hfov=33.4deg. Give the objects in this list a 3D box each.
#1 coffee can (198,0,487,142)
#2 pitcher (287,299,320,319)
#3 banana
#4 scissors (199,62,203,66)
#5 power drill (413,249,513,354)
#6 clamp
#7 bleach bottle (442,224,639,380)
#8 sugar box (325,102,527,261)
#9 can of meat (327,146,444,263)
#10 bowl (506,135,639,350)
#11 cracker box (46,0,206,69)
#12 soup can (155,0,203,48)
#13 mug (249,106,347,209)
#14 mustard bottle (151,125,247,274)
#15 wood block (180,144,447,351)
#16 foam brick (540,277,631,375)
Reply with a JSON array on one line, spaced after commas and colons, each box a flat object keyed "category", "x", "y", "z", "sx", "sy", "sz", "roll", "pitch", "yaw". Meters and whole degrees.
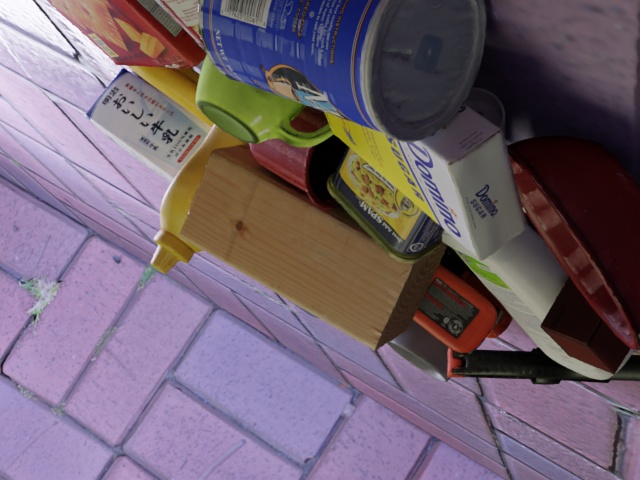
[{"category": "coffee can", "x": 0.012, "y": -0.126, "z": 0.629, "sx": 0.140, "sy": 0.102, "sz": 0.102, "roll": 25, "pitch": 166, "yaw": 38}, {"category": "pitcher", "x": -0.017, "y": 0.010, "z": 1.250, "sx": 0.145, "sy": 0.149, "sz": 0.242, "roll": -11, "pitch": 161, "yaw": 9}, {"category": "banana", "x": -0.130, "y": -0.149, "z": 1.099, "sx": 0.197, "sy": 0.037, "sz": 0.070, "roll": 36, "pitch": 168, "yaw": -12}, {"category": "scissors", "x": -0.104, "y": -0.173, "z": 0.978, "sx": 0.202, "sy": 0.016, "sz": 0.096, "roll": 30, "pitch": 167, "yaw": 19}, {"category": "power drill", "x": 0.112, "y": 0.039, "z": 1.053, "sx": 0.184, "sy": 0.057, "sz": 0.187, "roll": 36, "pitch": -169, "yaw": 6}, {"category": "clamp", "x": 0.232, "y": 0.124, "z": 1.050, "sx": 0.209, "sy": 0.036, "sz": 0.165, "roll": 4, "pitch": 170, "yaw": -14}, {"category": "bleach bottle", "x": 0.170, "y": 0.022, "z": 0.917, "sx": 0.250, "sy": 0.068, "sz": 0.103, "roll": 42, "pitch": 169, "yaw": -31}, {"category": "sugar box", "x": 0.057, "y": -0.070, "z": 0.697, "sx": 0.176, "sy": 0.048, "sz": 0.093, "roll": 48, "pitch": 169, "yaw": 43}, {"category": "can of meat", "x": 0.063, "y": -0.048, "z": 0.821, "sx": 0.102, "sy": 0.057, "sz": 0.084, "roll": 47, "pitch": 142, "yaw": 18}, {"category": "bowl", "x": 0.177, "y": -0.011, "z": 0.685, "sx": 0.162, "sy": 0.055, "sz": 0.162, "roll": 56, "pitch": -175, "yaw": -8}, {"category": "cracker box", "x": -0.188, "y": -0.227, "z": 0.842, "sx": 0.213, "sy": 0.072, "sz": 0.164, "roll": 41, "pitch": 166, "yaw": -32}, {"category": "soup can", "x": -0.091, "y": -0.189, "z": 0.737, "sx": 0.069, "sy": 0.068, "sz": 0.102, "roll": 20, "pitch": 162, "yaw": 51}, {"category": "mug", "x": -0.006, "y": -0.094, "z": 0.888, "sx": 0.082, "sy": 0.093, "sz": 0.117, "roll": 31, "pitch": 139, "yaw": 37}, {"category": "mustard bottle", "x": -0.102, "y": -0.049, "z": 1.041, "sx": 0.058, "sy": 0.191, "sz": 0.096, "roll": 29, "pitch": 168, "yaw": 26}, {"category": "wood block", "x": -0.006, "y": 0.001, "z": 0.942, "sx": 0.206, "sy": 0.091, "sz": 0.090, "roll": 29, "pitch": -161, "yaw": 18}, {"category": "foam brick", "x": 0.229, "y": 0.058, "z": 0.872, "sx": 0.051, "sy": 0.078, "sz": 0.053, "roll": 40, "pitch": 169, "yaw": -36}]
